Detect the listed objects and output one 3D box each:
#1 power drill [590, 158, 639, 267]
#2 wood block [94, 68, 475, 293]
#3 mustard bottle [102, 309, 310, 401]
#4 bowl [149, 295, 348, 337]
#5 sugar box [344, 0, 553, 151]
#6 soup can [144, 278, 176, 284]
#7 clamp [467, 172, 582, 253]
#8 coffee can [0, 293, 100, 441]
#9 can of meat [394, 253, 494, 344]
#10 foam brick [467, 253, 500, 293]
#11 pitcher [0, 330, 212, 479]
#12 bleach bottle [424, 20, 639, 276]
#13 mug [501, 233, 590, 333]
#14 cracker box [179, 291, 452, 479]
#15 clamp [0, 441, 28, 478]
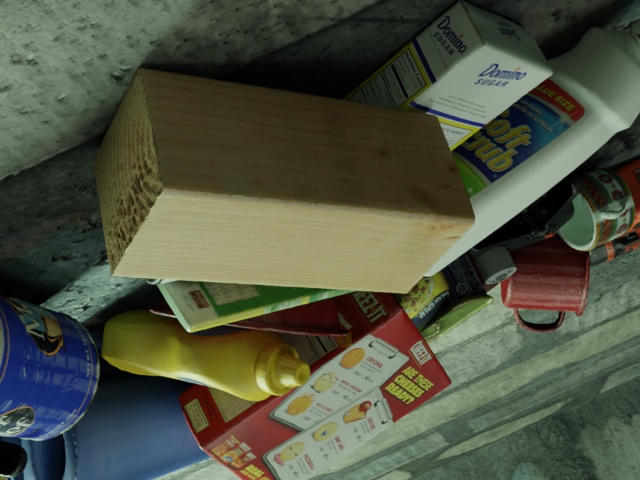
[{"bbox_3d":[0.334,-0.028,1.182,0.184,0.057,0.187,-26,163,-5],"label":"power drill"},{"bbox_3d":[-0.022,-0.031,0.656,0.205,0.090,0.091,4,143,-29],"label":"wood block"},{"bbox_3d":[-0.086,0.096,0.882,0.192,0.058,0.096,5,176,40],"label":"mustard bottle"},{"bbox_3d":[-0.054,0.041,0.862,0.162,0.055,0.162,7,178,0],"label":"bowl"},{"bbox_3d":[0.065,-0.088,0.743,0.176,0.048,0.093,-39,152,30],"label":"sugar box"},{"bbox_3d":[-0.076,-0.010,0.749,0.102,0.068,0.069,-12,157,-28],"label":"soup can"},{"bbox_3d":[0.194,-0.015,1.023,0.120,0.039,0.171,-23,165,8],"label":"clamp"},{"bbox_3d":[-0.237,0.089,0.770,0.103,0.103,0.140,-27,160,9],"label":"coffee can"},{"bbox_3d":[0.113,0.048,1.083,0.057,0.084,0.102,-4,152,-44],"label":"can of meat"},{"bbox_3d":[0.147,0.044,1.157,0.052,0.051,0.078,-9,155,-35],"label":"foam brick"},{"bbox_3d":[-0.171,0.161,1.015,0.242,0.145,0.149,-7,167,-47],"label":"pitcher"},{"bbox_3d":[0.148,-0.082,0.802,0.251,0.103,0.068,-39,148,20],"label":"bleach bottle"},{"bbox_3d":[0.236,0.044,1.135,0.081,0.117,0.093,2,-156,4],"label":"mug"},{"bbox_3d":[-0.002,0.138,0.989,0.213,0.072,0.164,-35,142,1],"label":"cracker box"},{"bbox_3d":[-0.318,0.160,0.858,0.164,0.036,0.210,20,162,-11],"label":"clamp"}]
